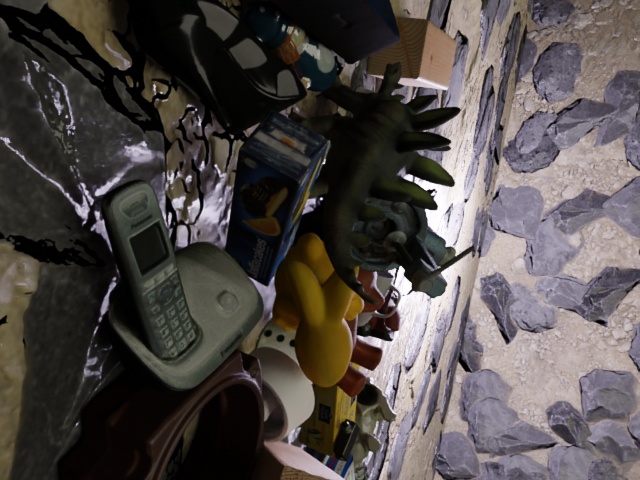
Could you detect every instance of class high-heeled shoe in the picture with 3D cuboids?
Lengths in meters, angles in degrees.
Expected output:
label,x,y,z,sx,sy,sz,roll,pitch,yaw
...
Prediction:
label,x,y,z,sx,sy,sz,roll,pitch,yaw
high-heeled shoe,-0.088,-0.177,0.499,0.145,0.086,0.249,63,17,-12

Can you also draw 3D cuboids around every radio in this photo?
label,x,y,z,sx,sy,sz,roll,pitch,yaw
radio,0.007,-0.284,0.559,0.229,0.073,0.131,-1,74,-67

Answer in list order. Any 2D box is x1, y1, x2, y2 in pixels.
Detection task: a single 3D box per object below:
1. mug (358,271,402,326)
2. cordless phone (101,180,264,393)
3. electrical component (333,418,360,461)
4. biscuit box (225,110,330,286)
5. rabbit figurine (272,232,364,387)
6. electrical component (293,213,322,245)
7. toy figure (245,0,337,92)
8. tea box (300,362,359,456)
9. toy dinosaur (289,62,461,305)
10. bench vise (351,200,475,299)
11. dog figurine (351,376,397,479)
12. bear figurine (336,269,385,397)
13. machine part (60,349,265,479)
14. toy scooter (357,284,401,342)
label,x,y,z,sx,sy,sz,roll,pitch,yaw
mug,0.085,0.102,0.953,0.107,0.110,0.081,-66,163,12
cordless phone,-0.125,0.023,0.469,0.146,0.089,0.184,-45,136,-50
electrical component,0.044,0.338,0.906,0.063,0.021,0.093,-62,154,-25
biscuit box,-0.051,-0.031,0.535,0.059,0.063,0.202,-59,176,-33
rabbit figurine,0.006,0.084,0.643,0.162,0.122,0.173,99,-10,-46
electrical component,-0.002,-0.002,0.767,0.119,0.048,0.074,-64,153,-29
toy figure,-0.028,-0.216,0.594,0.154,0.058,0.064,22,43,-64
tea box,0.018,0.268,0.925,0.098,0.068,0.169,-35,132,-56
toy dinosaur,0.059,-0.103,0.638,0.471,0.199,0.104,-66,152,-43
bench vise,0.113,0.011,0.710,0.129,0.241,0.223,-44,116,11
dog figurine,0.072,0.392,1.099,0.172,0.121,0.190,-51,160,-39
bear figurine,0.054,0.116,0.818,0.120,0.132,0.195,-33,152,-60
machine part,-0.137,0.211,0.530,0.201,0.087,0.201,-41,139,-54
toy scooter,0.119,0.130,1.074,0.183,0.075,0.135,28,75,-61
